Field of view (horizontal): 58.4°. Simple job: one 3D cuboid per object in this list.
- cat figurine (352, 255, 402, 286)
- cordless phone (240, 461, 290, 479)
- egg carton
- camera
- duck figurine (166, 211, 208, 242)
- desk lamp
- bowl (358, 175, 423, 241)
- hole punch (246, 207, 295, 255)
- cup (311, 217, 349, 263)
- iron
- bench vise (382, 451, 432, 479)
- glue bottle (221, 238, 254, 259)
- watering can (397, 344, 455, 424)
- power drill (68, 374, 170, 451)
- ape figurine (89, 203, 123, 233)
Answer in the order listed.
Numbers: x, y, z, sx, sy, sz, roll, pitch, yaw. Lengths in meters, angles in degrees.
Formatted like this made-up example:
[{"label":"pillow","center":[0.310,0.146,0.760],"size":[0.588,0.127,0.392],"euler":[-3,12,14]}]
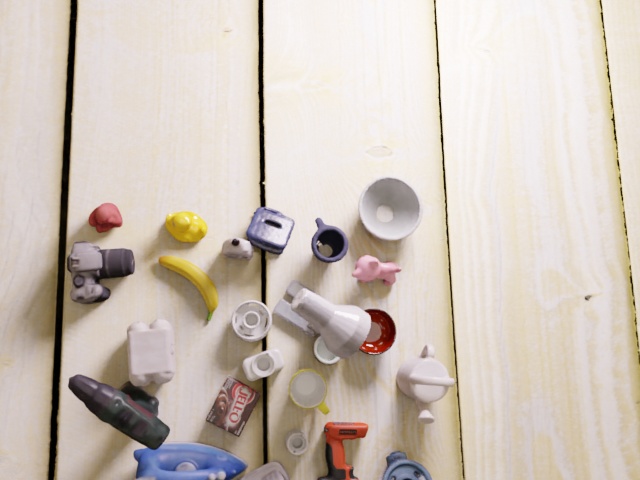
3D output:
[{"label":"cat figurine","center":[0.137,0.072,1.406],"size":[0.128,0.117,0.067],"euler":[4,80,-6]},{"label":"cordless phone","center":[-0.130,0.569,1.255],"size":[0.148,0.185,0.094],"euler":[-31,85,-11]},{"label":"egg carton","center":[-0.391,0.261,1.333],"size":[0.107,0.069,0.150],"euler":[-6,81,-8]},{"label":"camera","center":[-0.507,0.071,1.334],"size":[0.137,0.100,0.143],"euler":[-5,81,-8]},{"label":"duck figurine","center":[-0.324,-0.038,1.383],"size":[0.104,0.086,0.077],"euler":[19,79,-3]},{"label":"desk lamp","center":[0.001,0.178,1.322],"size":[0.203,0.213,0.118],"euler":[31,78,-1]},{"label":"bowl","center":[0.173,-0.074,1.457],"size":[0.167,0.074,0.167],"euler":[1,80,-7]},{"label":"hole punch","center":[-0.123,-0.028,1.404],"size":[0.108,0.091,0.101],"euler":[20,79,-3]},{"label":"cup","center":[0.013,0.005,1.413],"size":[0.092,0.095,0.118],"euler":[-25,84,-10]},{"label":"iron","center":[-0.289,0.516,1.266],"size":[0.258,0.141,0.119],"euler":[0,80,-7]},{"label":"bench vise","center":[0.218,0.592,1.277],"size":[0.121,0.219,0.207],"euler":[-27,85,-10]},{"label":"glue bottle","center":[-0.194,0.016,1.345],"size":[0.078,0.173,0.037],"euler":[6,80,-6]},{"label":"watering can","center":[0.253,0.336,1.337],"size":[0.101,0.194,0.173],"euler":[-14,82,-9]},{"label":"power drill","center":[-0.423,0.362,1.241],"size":[0.229,0.208,0.076],"euler":[35,78,0]},{"label":"ape figurine","center":[-0.510,-0.056,1.359],"size":[0.078,0.092,0.076],"euler":[20,79,-3]}]
